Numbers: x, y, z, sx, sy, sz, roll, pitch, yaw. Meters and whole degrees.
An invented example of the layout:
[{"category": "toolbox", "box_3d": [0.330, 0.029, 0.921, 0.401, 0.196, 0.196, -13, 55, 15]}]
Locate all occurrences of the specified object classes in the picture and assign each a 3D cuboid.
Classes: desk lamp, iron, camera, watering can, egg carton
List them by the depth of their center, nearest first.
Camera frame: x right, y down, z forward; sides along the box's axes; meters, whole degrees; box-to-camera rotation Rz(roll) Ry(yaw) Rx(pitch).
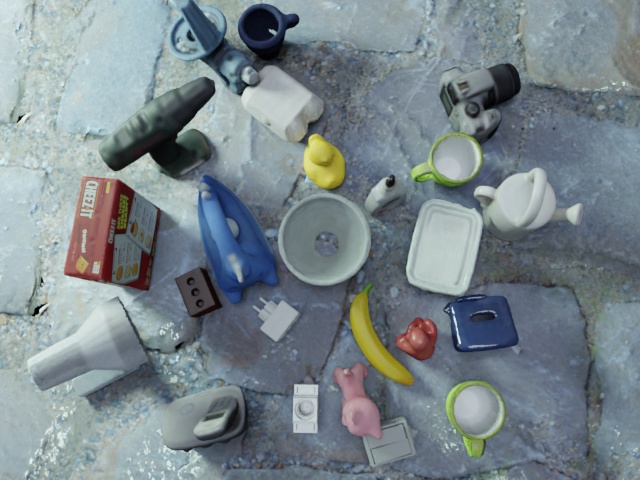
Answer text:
[{"category": "desk lamp", "box_3d": [-0.374, 0.190, 0.963, 0.203, 0.213, 0.118, -29, 80, -2]}, {"category": "watering can", "box_3d": [0.357, -0.064, 0.981, 0.173, 0.194, 0.101, -6, 80, 2]}, {"category": "iron", "box_3d": [-0.173, -0.021, 1.025, 0.118, 0.141, 0.258, -26, 80, -2]}, {"category": "camera", "box_3d": [0.307, -0.267, 1.064, 0.137, 0.101, 0.143, -21, 80, -1]}, {"category": "egg carton", "box_3d": [-0.073, -0.260, 1.096, 0.150, 0.069, 0.107, 37, 84, 8]}]

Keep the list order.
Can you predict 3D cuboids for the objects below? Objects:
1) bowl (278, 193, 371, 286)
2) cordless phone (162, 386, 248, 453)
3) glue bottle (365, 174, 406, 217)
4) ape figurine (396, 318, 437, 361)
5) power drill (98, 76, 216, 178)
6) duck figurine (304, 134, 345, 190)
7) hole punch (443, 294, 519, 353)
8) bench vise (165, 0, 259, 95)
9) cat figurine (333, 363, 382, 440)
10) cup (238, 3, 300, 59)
[{"category": "bowl", "box_3d": [0.010, 0.004, 1.047, 0.167, 0.075, 0.167, 0, 81, 3]}, {"category": "cordless phone", "box_3d": [-0.201, 0.305, 0.951, 0.147, 0.185, 0.094, -17, 80, 0]}, {"category": "glue bottle", "box_3d": [0.118, -0.085, 1.006, 0.078, 0.173, 0.037, -33, 80, -3]}, {"category": "ape figurine", "box_3d": [0.172, 0.174, 1.002, 0.078, 0.092, 0.076, -13, 80, 1]}, {"category": "power drill", "box_3d": [-0.268, -0.189, 1.023, 0.229, 0.208, 0.075, -32, 80, -3]}, {"category": "duck figurine", "box_3d": [0.007, -0.149, 1.066, 0.077, 0.086, 0.104, -23, 80, -1]}, {"category": "hole punch", "box_3d": [0.280, 0.145, 1.003, 0.108, 0.091, 0.101, -8, 80, 2]}, {"category": "bench vise", "box_3d": [-0.196, -0.375, 1.044, 0.207, 0.220, 0.121, 21, 82, 6]}, {"category": "cat figurine", "box_3d": [0.063, 0.278, 0.977, 0.067, 0.118, 0.128, -16, 80, 0]}, {"category": "cup", "box_3d": [-0.094, -0.397, 1.107, 0.117, 0.095, 0.091, -17, 80, 0]}]
